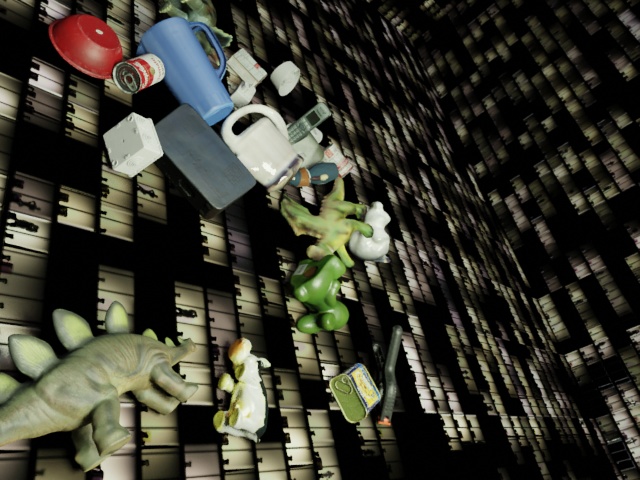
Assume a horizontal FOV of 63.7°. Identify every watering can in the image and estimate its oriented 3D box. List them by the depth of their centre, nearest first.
[{"bbox_3d":[-0.167,-0.209,1.276,0.223,0.102,0.355,47,44,-11],"label":"watering can"}]

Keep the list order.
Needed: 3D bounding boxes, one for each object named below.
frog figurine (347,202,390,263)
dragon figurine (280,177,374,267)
[{"bbox_3d":[0.142,-0.025,1.441,0.123,0.157,0.139,-4,22,-23],"label":"frog figurine"},{"bbox_3d":[0.004,-0.069,1.375,0.241,0.120,0.420,21,35,-31],"label":"dragon figurine"}]
